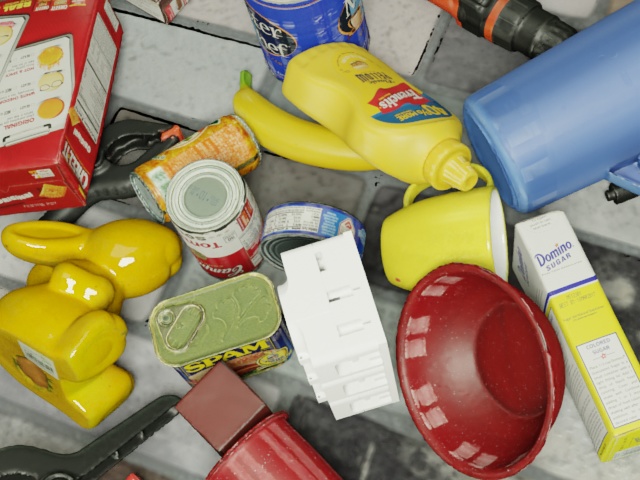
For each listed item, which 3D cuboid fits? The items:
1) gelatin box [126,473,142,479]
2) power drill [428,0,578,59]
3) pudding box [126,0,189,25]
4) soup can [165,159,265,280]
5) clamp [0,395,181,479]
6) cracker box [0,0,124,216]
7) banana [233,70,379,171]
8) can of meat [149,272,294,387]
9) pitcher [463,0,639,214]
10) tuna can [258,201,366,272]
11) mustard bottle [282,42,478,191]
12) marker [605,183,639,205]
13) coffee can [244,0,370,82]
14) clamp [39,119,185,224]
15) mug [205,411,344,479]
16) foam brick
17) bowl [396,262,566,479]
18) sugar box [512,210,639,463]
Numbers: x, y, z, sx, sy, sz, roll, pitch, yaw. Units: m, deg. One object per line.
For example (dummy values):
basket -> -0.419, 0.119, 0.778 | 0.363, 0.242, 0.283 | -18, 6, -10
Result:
gelatin box -> -0.149, 0.239, 0.825 | 0.073, 0.030, 0.089 | 39, 77, 23
power drill -> 0.198, -0.257, 0.967 | 0.185, 0.057, 0.187 | 37, 77, 22
pudding box -> -0.166, -0.276, 1.050 | 0.114, 0.039, 0.090 | 33, 77, 23
soup can -> -0.083, -0.016, 0.885 | 0.068, 0.102, 0.068 | -3, 66, 8
clamp -> -0.186, 0.201, 0.789 | 0.209, 0.036, 0.164 | -8, 51, -18
cracker box -> -0.276, -0.122, 0.958 | 0.164, 0.072, 0.213 | -6, 54, 13
banana -> -0.004, -0.097, 0.943 | 0.198, 0.037, 0.069 | 24, 72, 18
can of meat -> -0.075, 0.076, 0.854 | 0.102, 0.084, 0.057 | -18, 65, 1
pitcher -> 0.249, -0.111, 0.860 | 0.243, 0.145, 0.149 | -27, 26, 1
tuna can -> -0.006, 0.001, 0.874 | 0.086, 0.086, 0.033 | 6, 66, 12
mustard bottle -> 0.059, -0.096, 0.875 | 0.096, 0.058, 0.192 | -11, 41, -38
marker -> 0.295, -0.055, 0.883 | 0.121, 0.020, 0.020 | -18, 65, 1
coffee can -> -0.014, -0.212, 0.938 | 0.103, 0.140, 0.103 | -4, 66, 8
clamp -> -0.202, -0.054, 0.958 | 0.171, 0.039, 0.120 | -14, 65, 8
mug -> -0.038, 0.195, 0.790 | 0.117, 0.093, 0.081 | -38, 70, -27
foam brick -> -0.070, 0.139, 0.829 | 0.051, 0.078, 0.053 | -43, 67, -12
bowl -> 0.129, 0.094, 0.797 | 0.055, 0.162, 0.162 | -7, 58, -37
sugar box -> 0.198, 0.072, 0.803 | 0.048, 0.093, 0.176 | -18, 65, 1
